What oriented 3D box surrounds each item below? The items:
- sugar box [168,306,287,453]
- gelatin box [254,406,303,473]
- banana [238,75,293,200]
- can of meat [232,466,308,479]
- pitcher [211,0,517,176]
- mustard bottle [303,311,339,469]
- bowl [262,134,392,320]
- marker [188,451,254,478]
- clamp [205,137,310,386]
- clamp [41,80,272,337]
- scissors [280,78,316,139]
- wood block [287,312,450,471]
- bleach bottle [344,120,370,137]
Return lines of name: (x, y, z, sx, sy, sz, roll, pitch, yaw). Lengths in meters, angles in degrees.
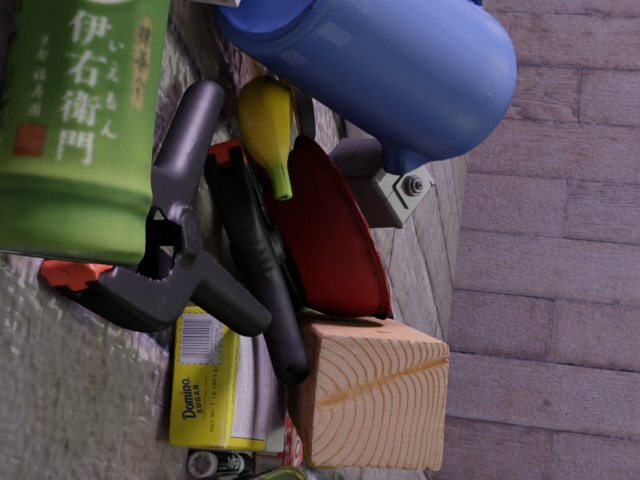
sugar box: (-0.062, 0.106, 0.771, 0.176, 0.048, 0.093, 58, 34, -75)
gelatin box: (-0.035, 0.174, 0.959, 0.073, 0.030, 0.089, -47, 141, -71)
banana: (-0.039, -0.086, 0.775, 0.198, 0.037, 0.069, -92, 179, -72)
can of meat: (-0.032, 0.217, 0.774, 0.102, 0.057, 0.084, 66, -28, 8)
pitcher: (0.038, -0.158, 0.764, 0.242, 0.145, 0.149, 19, 49, -55)
mustard bottle: (-0.001, 0.135, 1.040, 0.191, 0.058, 0.096, 81, 14, -47)
bowl: (-0.006, 0.001, 0.842, 0.162, 0.055, 0.162, 60, -12, 21)
marker: (-0.073, 0.170, 0.808, 0.121, 0.020, 0.020, 46, 50, -74)
clamp: (-0.041, 0.015, 0.745, 0.120, 0.039, 0.171, -113, -179, -59)
clamp: (-0.087, -0.013, 0.597, 0.209, 0.036, 0.164, -11, 91, -69)
scissors: (-0.020, -0.152, 0.820, 0.202, 0.016, 0.096, 90, -15, -62)
wood block: (0.029, 0.109, 0.817, 0.206, 0.090, 0.090, -179, -86, -84)
bleach bottle: (0.058, -0.204, 1.169, 0.102, 0.068, 0.251, -66, 160, -57)
